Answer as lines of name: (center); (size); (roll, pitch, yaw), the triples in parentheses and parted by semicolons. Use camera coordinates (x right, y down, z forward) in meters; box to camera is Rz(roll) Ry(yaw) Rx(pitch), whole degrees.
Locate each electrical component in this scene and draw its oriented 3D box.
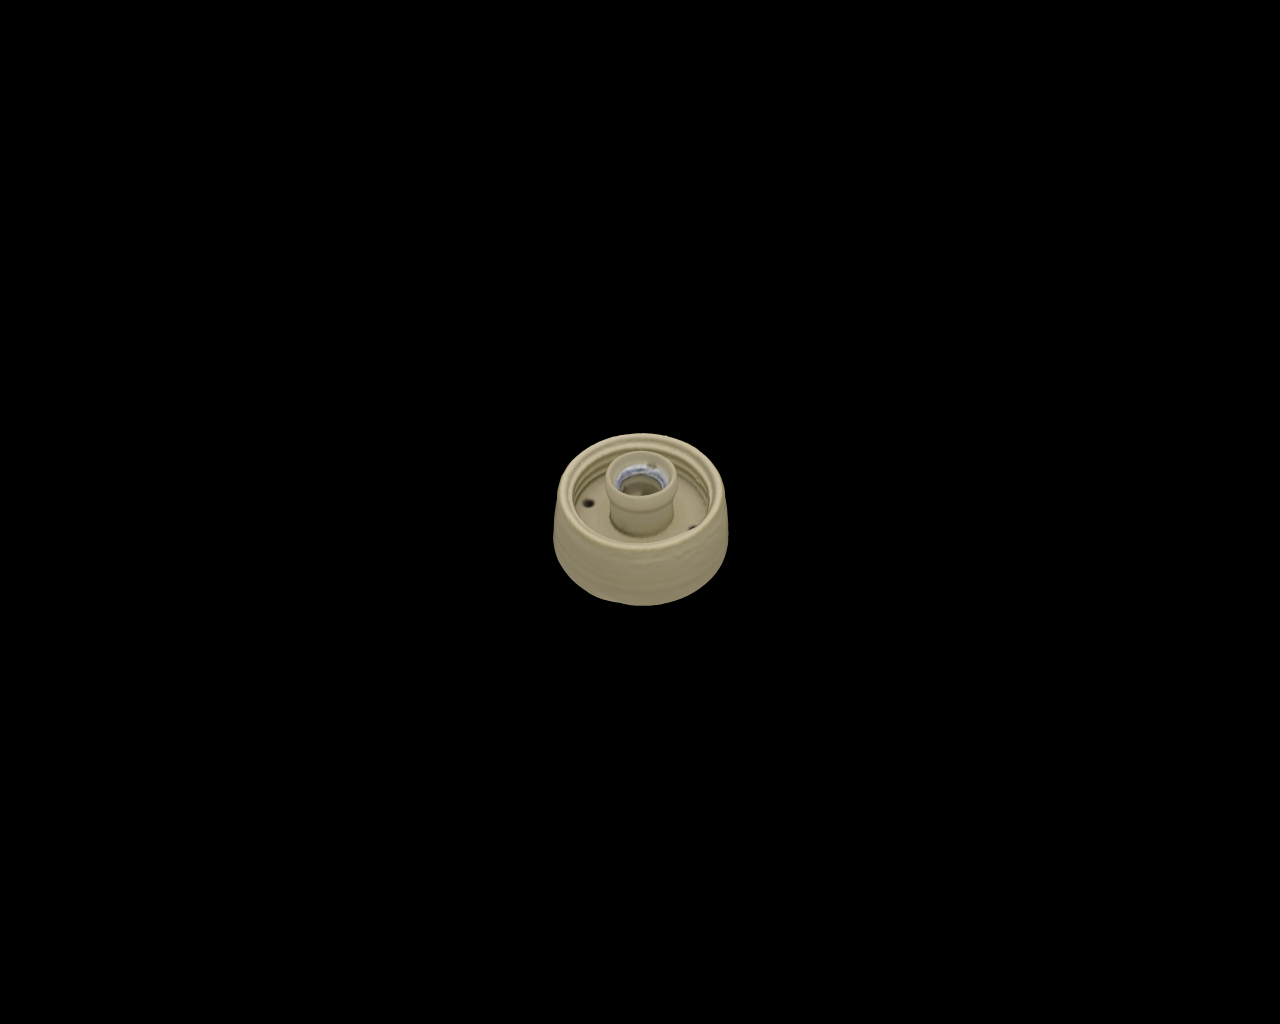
electrical component: (0.001, -0.003, 0.650); (0.108, 0.108, 0.060); (0, -43, 0)
